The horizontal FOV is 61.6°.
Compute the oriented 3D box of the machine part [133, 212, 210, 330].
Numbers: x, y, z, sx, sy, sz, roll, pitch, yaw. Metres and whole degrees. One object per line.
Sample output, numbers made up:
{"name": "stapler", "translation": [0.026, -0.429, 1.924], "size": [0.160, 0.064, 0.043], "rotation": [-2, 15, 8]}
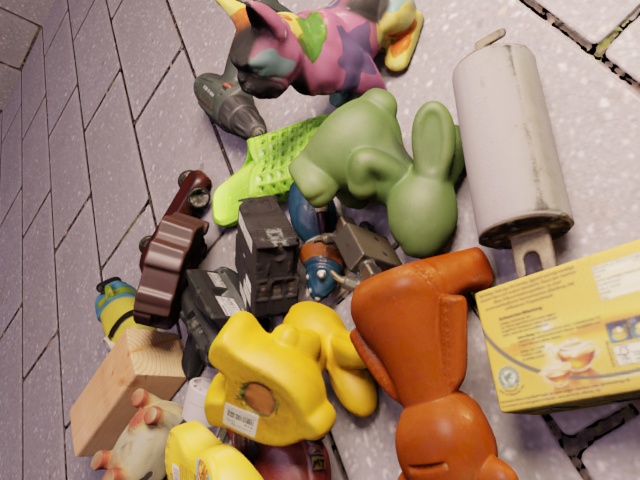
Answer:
{"name": "machine part", "translation": [-0.215, 0.045, 0.787], "size": [0.179, 0.056, 0.179], "rotation": [-162, 89, -87]}

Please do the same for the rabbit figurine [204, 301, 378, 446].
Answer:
{"name": "rabbit figurine", "translation": [-0.016, 0.116, 0.551], "size": [0.163, 0.173, 0.121], "rotation": [9, 112, 16]}

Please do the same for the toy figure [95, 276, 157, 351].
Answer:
{"name": "toy figure", "translation": [-0.343, 0.130, 0.938], "size": [0.089, 0.082, 0.180], "rotation": [-56, 42, 20]}

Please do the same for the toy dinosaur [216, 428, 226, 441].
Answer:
{"name": "toy dinosaur", "translation": [-0.222, 0.394, 0.631], "size": [0.105, 0.198, 0.471], "rotation": [13, 54, 38]}

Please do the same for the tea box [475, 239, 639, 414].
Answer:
{"name": "tea box", "translation": [0.208, 0.063, 0.381], "size": [0.170, 0.068, 0.098], "rotation": [-26, 58, 40]}

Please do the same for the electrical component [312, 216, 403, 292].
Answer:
{"name": "electrical component", "translation": [0.040, 0.016, 0.568], "size": [0.045, 0.078, 0.102], "rotation": [-51, 46, 24]}

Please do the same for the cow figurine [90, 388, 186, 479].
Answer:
{"name": "cow figurine", "translation": [-0.247, 0.321, 0.756], "size": [0.086, 0.127, 0.195], "rotation": [19, 77, 48]}

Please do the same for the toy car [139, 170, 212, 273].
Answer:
{"name": "toy car", "translation": [-0.244, -0.026, 0.906], "size": [0.202, 0.053, 0.089], "rotation": [-58, 39, 9]}

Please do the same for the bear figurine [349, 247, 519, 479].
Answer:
{"name": "bear figurine", "translation": [0.104, 0.115, 0.460], "size": [0.120, 0.132, 0.196], "rotation": [-33, 73, 39]}

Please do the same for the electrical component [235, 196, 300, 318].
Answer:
{"name": "electrical component", "translation": [-0.067, 0.028, 0.662], "size": [0.115, 0.058, 0.134], "rotation": [-117, 28, -51]}

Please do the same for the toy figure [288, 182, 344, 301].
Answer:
{"name": "toy figure", "translation": [-0.002, -0.002, 0.636], "size": [0.058, 0.064, 0.154], "rotation": [-13, 67, 3]}

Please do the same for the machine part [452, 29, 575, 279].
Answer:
{"name": "machine part", "translation": [0.164, -0.082, 0.472], "size": [0.079, 0.079, 0.243], "rotation": [-23, 61, 40]}

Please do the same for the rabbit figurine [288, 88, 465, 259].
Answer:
{"name": "rabbit figurine", "translation": [0.083, -0.063, 0.551], "size": [0.159, 0.121, 0.170], "rotation": [-48, 65, 16]}

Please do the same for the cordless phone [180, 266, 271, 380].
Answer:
{"name": "cordless phone", "translation": [-0.153, 0.143, 0.745], "size": [0.147, 0.088, 0.184], "rotation": [47, 122, 45]}

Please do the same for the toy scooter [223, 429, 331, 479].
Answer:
{"name": "toy scooter", "translation": [-0.048, 0.211, 0.601], "size": [0.184, 0.075, 0.135], "rotation": [6, 80, 52]}

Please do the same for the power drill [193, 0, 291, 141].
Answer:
{"name": "power drill", "translation": [-0.112, -0.267, 0.839], "size": [0.232, 0.086, 0.207], "rotation": [33, 108, 50]}

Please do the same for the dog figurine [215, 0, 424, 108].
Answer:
{"name": "dog figurine", "translation": [-0.003, -0.232, 0.599], "size": [0.109, 0.219, 0.191], "rotation": [36, 104, 43]}
